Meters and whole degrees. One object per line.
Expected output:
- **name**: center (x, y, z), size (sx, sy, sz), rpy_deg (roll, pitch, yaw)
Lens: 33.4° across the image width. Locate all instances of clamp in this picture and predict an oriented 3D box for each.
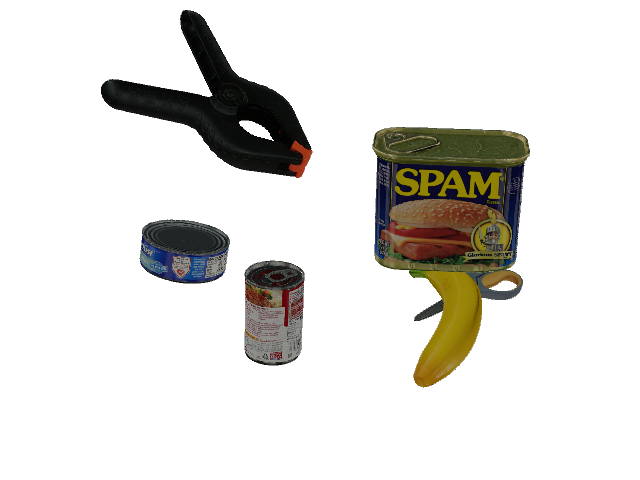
- **clamp**: center (-0.077, -0.117, 0.866), size (0.171, 0.120, 0.039), rpy_deg (30, -28, -2)

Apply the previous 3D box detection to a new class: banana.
- **banana**: center (0.123, 0.074, 1.027), size (0.070, 0.037, 0.197), rpy_deg (-24, 24, 16)

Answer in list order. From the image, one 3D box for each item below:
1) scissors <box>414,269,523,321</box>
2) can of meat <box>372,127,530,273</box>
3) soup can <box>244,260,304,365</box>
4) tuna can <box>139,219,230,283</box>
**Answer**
- **scissors**: center (0.162, 0.053, 1.292), size (0.201, 0.016, 0.096), rpy_deg (-8, 39, -37)
- **can of meat**: center (0.085, -0.027, 0.717), size (0.102, 0.084, 0.057), rpy_deg (3, 25, 5)
- **soup can**: center (-0.053, 0.083, 1.222), size (0.068, 0.102, 0.068), rpy_deg (2, 25, -1)
- **tuna can**: center (-0.133, 0.010, 1.039), size (0.086, 0.034, 0.086), rpy_deg (9, 20, -3)
